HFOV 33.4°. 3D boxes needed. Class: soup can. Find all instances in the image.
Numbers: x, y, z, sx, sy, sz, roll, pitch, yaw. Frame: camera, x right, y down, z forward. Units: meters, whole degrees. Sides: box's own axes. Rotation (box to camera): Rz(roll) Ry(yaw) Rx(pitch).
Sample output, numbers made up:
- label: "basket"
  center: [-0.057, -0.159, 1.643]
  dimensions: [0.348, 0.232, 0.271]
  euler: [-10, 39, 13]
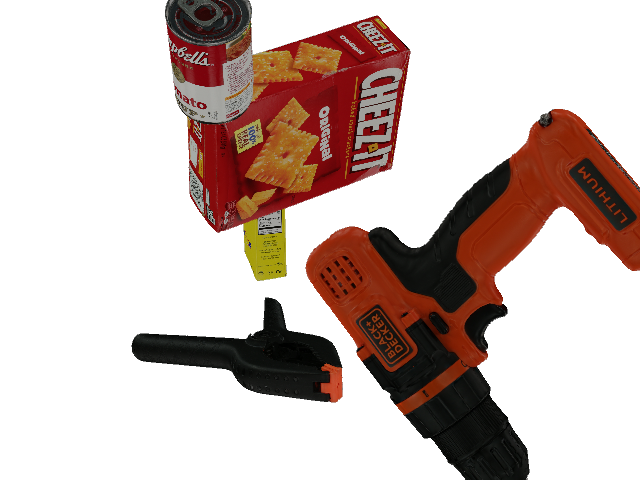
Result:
- label: "soup can"
  center: [-0.089, -0.152, 0.871]
  dimensions: [0.068, 0.068, 0.102]
  euler: [0, -32, -3]

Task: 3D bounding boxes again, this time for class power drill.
- label: "power drill"
  center: [0.108, 0.032, 0.607]
  dimensions: [0.188, 0.184, 0.057]
  euler: [-39, -4, 16]

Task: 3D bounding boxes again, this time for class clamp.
- label: "clamp"
  center: [-0.046, 0.097, 0.962]
  dimensions: [0.210, 0.036, 0.164]
  euler: [13, 23, 42]

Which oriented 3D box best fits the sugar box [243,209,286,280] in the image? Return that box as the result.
- label: "sugar box"
  center: [-0.072, -0.048, 1.328]
  dimensions: [0.048, 0.176, 0.093]
  euler: [-9, 25, -11]

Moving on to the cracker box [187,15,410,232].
- label: "cracker box"
  center: [-0.023, -0.112, 1.056]
  dimensions: [0.213, 0.072, 0.164]
  euler: [-21, -37, -22]
